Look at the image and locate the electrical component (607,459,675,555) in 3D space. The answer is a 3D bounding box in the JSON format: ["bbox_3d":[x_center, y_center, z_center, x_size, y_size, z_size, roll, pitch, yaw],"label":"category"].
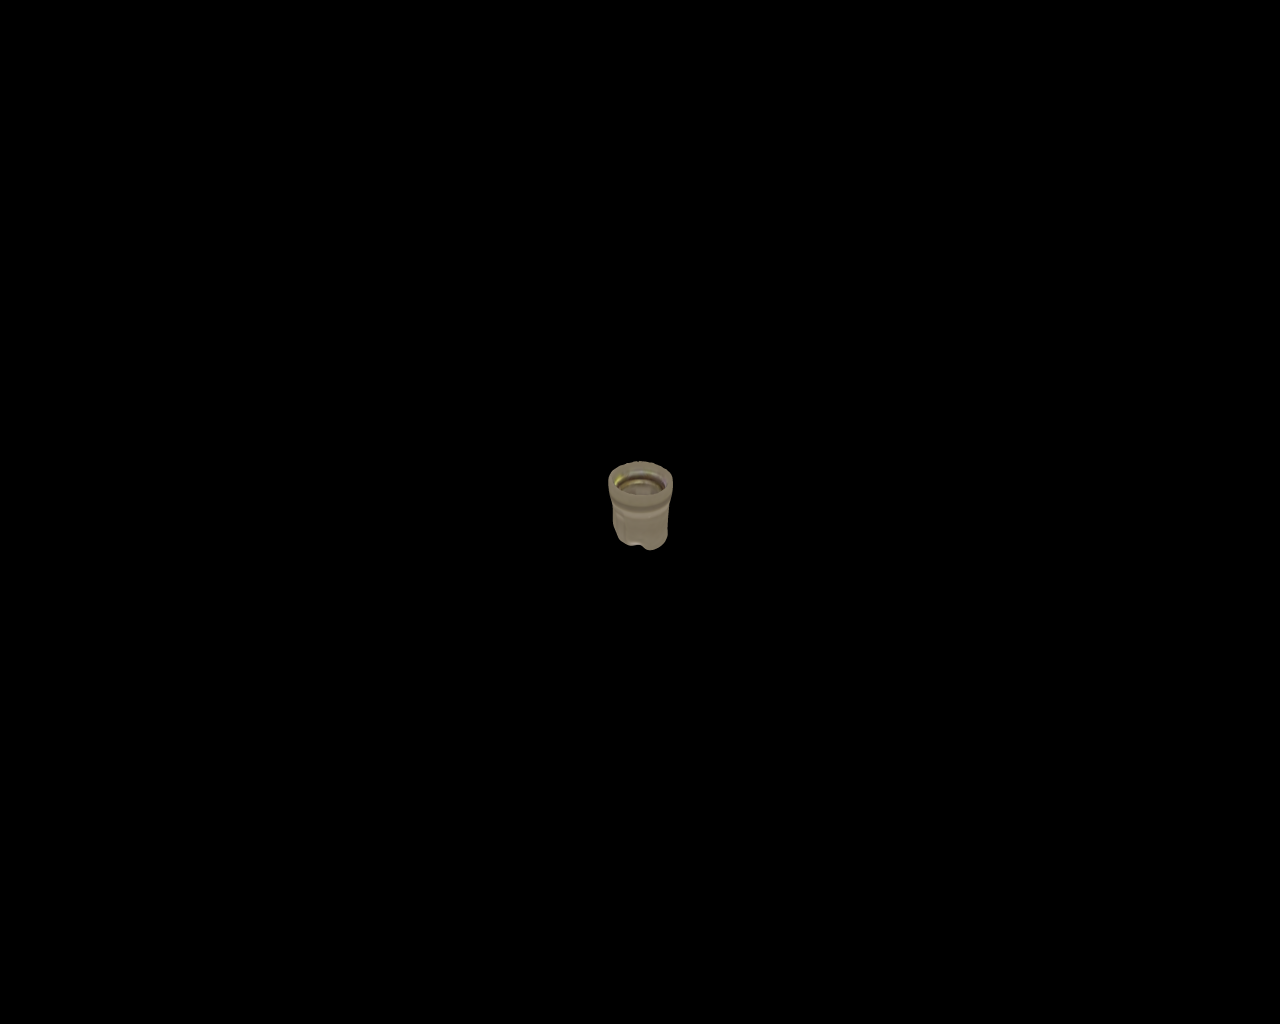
[{"bbox_3d":[0.001,-0.003,0.650,0.040,0.046,0.040,0,36,0],"label":"electrical component"}]
